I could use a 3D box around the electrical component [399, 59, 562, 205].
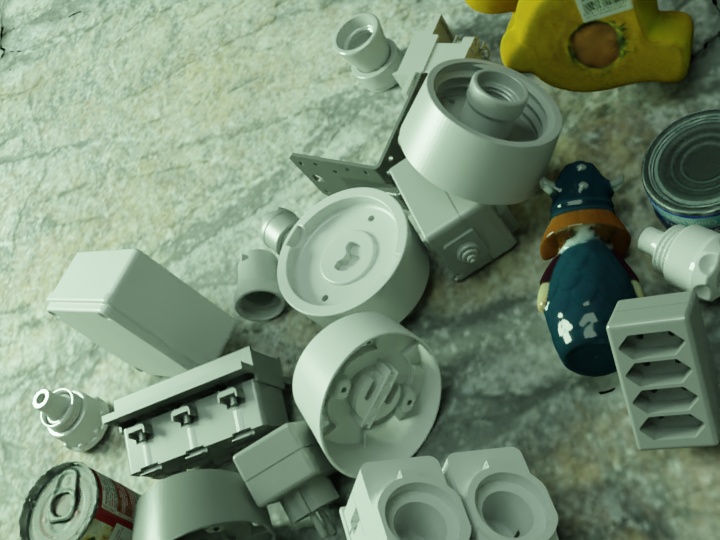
[{"bbox_3d":[0.087,-0.103,0.744,0.108,0.060,0.108,11,43,-10],"label":"electrical component"}]

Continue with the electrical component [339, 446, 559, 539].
[{"bbox_3d":[0.067,0.191,0.592,0.105,0.060,0.186,-3,47,-19],"label":"electrical component"}]

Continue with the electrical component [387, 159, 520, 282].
[{"bbox_3d":[0.072,-0.044,0.780,0.061,0.061,0.096,-33,48,10],"label":"electrical component"}]

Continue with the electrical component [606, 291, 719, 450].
[{"bbox_3d":[0.186,0.052,0.643,0.047,0.083,0.076,-9,18,28],"label":"electrical component"}]

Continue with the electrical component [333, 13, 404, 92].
[{"bbox_3d":[0.009,-0.185,0.919,0.045,0.055,0.045,-17,53,23],"label":"electrical component"}]

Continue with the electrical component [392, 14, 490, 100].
[{"bbox_3d":[0.069,-0.163,0.876,0.064,0.042,0.081,10,67,33],"label":"electrical component"}]

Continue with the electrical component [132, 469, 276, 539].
[{"bbox_3d":[-0.107,0.182,0.724,0.099,0.099,0.064,-29,43,14],"label":"electrical component"}]

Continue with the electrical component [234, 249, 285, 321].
[{"bbox_3d":[-0.081,0.011,0.859,0.040,0.040,0.046,-25,45,17],"label":"electrical component"}]

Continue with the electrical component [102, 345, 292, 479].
[{"bbox_3d":[-0.116,0.109,0.795,0.121,0.079,0.063,-23,66,19],"label":"electrical component"}]

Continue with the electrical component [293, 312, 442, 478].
[{"bbox_3d":[0.006,0.081,0.720,0.099,0.099,0.064,-46,41,-1],"label":"electrical component"}]

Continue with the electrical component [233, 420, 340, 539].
[{"bbox_3d":[-0.039,0.147,0.731,0.047,0.066,0.076,-33,77,11],"label":"electrical component"}]

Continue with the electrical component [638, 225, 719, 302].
[{"bbox_3d":[0.207,-0.009,0.683,0.062,0.043,0.043,30,80,43],"label":"electrical component"}]

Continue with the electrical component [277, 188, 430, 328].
[{"bbox_3d":[0.000,0.000,0.799,0.108,0.060,0.108,-17,53,23],"label":"electrical component"}]

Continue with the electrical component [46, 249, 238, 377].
[{"bbox_3d":[-0.171,0.035,0.839,0.109,0.109,0.056,-1,56,51],"label":"electrical component"}]

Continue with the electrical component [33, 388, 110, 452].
[{"bbox_3d":[-0.239,0.117,0.875,0.048,0.062,0.048,-17,53,23],"label":"electrical component"}]

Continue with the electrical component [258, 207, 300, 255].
[{"bbox_3d":[-0.054,-0.024,0.868,0.035,0.035,0.061,-49,50,-4],"label":"electrical component"}]
